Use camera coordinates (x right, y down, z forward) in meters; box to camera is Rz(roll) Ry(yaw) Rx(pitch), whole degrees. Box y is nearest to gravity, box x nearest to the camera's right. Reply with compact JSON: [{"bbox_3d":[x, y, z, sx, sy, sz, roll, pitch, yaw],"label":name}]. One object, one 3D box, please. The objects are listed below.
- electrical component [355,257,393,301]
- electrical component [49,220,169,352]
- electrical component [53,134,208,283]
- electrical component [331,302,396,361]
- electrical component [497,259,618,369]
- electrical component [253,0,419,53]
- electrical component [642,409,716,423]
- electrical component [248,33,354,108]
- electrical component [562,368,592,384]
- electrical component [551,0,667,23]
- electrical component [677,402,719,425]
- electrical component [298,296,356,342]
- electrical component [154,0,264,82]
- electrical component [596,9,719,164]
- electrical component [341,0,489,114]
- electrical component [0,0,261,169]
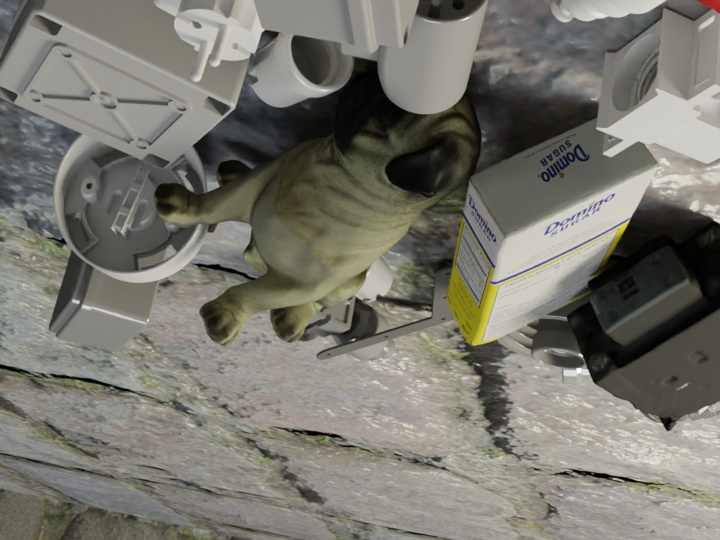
[{"bbox_3d":[0.000,0.000,0.787,0.040,0.040,0.046,3,162,25],"label":"electrical component"},{"bbox_3d":[-0.179,-0.005,0.785,0.056,0.108,0.109,18,158,-19],"label":"electrical component"},{"bbox_3d":[-0.145,-0.043,0.694,0.099,0.099,0.064,12,165,3],"label":"electrical component"},{"bbox_3d":[0.007,0.057,0.915,0.043,0.043,0.062,-3,153,36],"label":"electrical component"},{"bbox_3d":[0.145,0.035,0.757,0.108,0.060,0.108,12,158,5],"label":"electrical component"},{"bbox_3d":[-0.006,-0.141,0.389,0.057,0.078,0.113,12,159,11],"label":"electrical component"},{"bbox_3d":[0.247,0.088,0.832,0.078,0.058,0.057,20,155,-16],"label":"electrical component"},{"bbox_3d":[-0.031,-0.105,0.547,0.040,0.040,0.046,25,161,-28],"label":"electrical component"},{"bbox_3d":[0.185,0.071,0.854,0.046,0.040,0.040,1,156,14],"label":"electrical component"},{"bbox_3d":[0.105,-0.120,0.425,0.040,0.040,0.078,23,157,-22],"label":"electrical component"},{"bbox_3d":[0.241,0.075,0.776,0.081,0.064,0.042,56,155,4],"label":"electrical component"},{"bbox_3d":[-0.039,0.031,0.879,0.066,0.048,0.055,27,147,-28],"label":"electrical component"},{"bbox_3d":[-0.059,-0.119,0.475,0.047,0.076,0.066,25,156,-27],"label":"electrical component"},{"bbox_3d":[0.150,-0.081,0.494,0.064,0.042,0.081,17,159,-18],"label":"electrical component"},{"bbox_3d":[0.015,-0.113,0.491,0.079,0.044,0.077,13,158,2],"label":"electrical component"},{"bbox_3d":[-0.125,-0.111,0.562,0.109,0.056,0.109,24,156,-24],"label":"electrical component"}]
